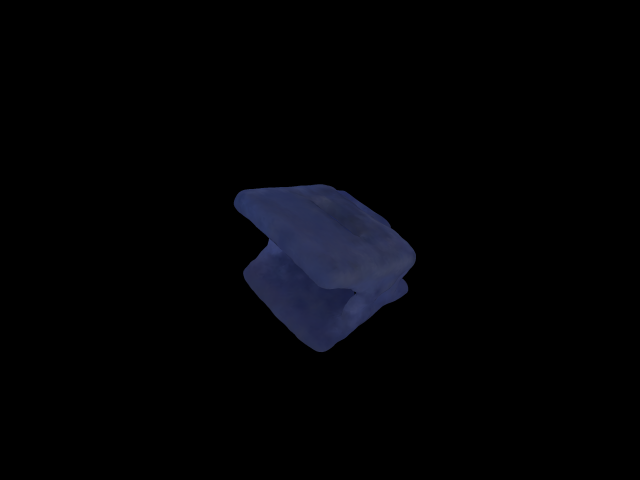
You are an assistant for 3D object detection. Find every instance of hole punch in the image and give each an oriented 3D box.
[{"bbox_3d":[0.004,0.001,0.400,0.101,0.091,0.108,-32,54,-27],"label":"hole punch"}]
